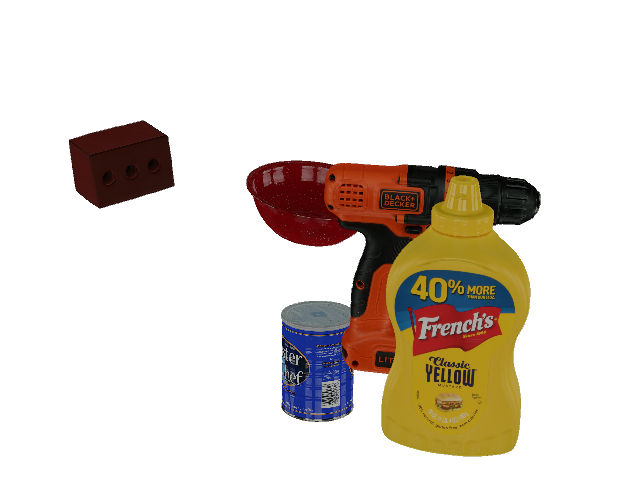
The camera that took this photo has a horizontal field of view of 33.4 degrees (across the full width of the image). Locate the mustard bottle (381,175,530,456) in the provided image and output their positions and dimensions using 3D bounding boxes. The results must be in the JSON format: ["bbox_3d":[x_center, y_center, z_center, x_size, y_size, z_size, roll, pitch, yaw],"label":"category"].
[{"bbox_3d":[0.092,0.050,0.723,0.096,0.192,0.058,5,20,13],"label":"mustard bottle"}]

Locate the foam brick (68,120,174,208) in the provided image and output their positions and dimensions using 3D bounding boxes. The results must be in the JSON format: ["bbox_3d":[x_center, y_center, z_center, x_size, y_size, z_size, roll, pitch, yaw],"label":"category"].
[{"bbox_3d":[-0.181,-0.070,0.970,0.078,0.053,0.051,-20,33,-27],"label":"foam brick"}]

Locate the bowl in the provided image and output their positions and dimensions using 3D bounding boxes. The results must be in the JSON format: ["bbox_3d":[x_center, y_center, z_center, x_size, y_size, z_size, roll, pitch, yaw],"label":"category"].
[{"bbox_3d":[-0.010,-0.038,1.245,0.162,0.055,0.162,7,26,-4],"label":"bowl"}]

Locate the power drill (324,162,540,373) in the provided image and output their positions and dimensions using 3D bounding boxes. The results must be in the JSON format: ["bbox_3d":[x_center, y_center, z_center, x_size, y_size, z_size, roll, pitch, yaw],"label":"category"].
[{"bbox_3d":[0.091,0.025,0.934,0.184,0.188,0.057,5,16,7],"label":"power drill"}]

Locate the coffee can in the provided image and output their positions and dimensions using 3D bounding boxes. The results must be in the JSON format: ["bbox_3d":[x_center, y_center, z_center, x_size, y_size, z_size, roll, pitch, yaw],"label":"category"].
[{"bbox_3d":[-0.003,0.166,1.484,0.103,0.140,0.103,0,17,0],"label":"coffee can"}]
